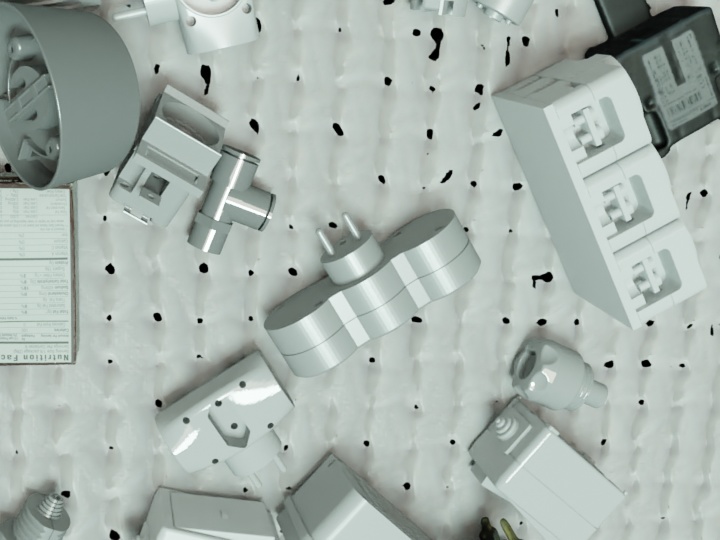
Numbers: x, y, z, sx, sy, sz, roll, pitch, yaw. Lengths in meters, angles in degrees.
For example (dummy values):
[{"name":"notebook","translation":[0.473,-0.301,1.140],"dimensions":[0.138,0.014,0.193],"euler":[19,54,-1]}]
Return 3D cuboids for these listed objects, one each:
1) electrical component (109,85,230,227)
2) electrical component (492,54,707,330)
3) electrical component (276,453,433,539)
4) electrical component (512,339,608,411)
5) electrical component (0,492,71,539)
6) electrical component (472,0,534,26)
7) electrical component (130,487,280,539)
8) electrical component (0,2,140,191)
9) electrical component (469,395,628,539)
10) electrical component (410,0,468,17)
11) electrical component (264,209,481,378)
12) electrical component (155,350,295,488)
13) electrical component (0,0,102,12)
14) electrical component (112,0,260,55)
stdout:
[{"name":"electrical component","translation":[-0.111,-0.063,0.618],"dimensions":[0.042,0.081,0.063],"euler":[31,118,-18]},{"name":"electrical component","translation":[0.151,-0.051,0.669],"dimensions":[0.062,0.089,0.150],"euler":[-28,108,-5]},{"name":"electrical component","translation":[0.007,0.184,0.701],"dimensions":[0.113,0.078,0.057],"euler":[44,88,-19]},{"name":"electrical component","translation":[0.137,0.074,0.722],"dimensions":[0.062,0.043,0.043],"euler":[24,97,-19]},{"name":"electrical component","translation":[-0.207,0.175,0.667],"dimensions":[0.043,0.043,0.081],"euler":[28,96,-18]},{"name":"electrical component","translation":[0.096,-0.182,0.651],"dimensions":[0.044,0.044,0.065],"euler":[26,101,-18]},{"name":"electrical component","translation":[-0.102,0.177,0.682],"dimensions":[0.096,0.061,0.061],"euler":[17,99,-16]},{"name":"electrical component","translation":[-0.167,-0.094,0.578],"dimensions":[0.064,0.099,0.099],"euler":[-17,112,-49]},{"name":"electrical component","translation":[0.118,0.135,0.722],"dimensions":[0.096,0.061,0.061],"euler":[41,92,-19]},{"name":"electrical component","translation":[0.050,-0.177,0.642],"dimensions":[0.040,0.040,0.046],"euler":[4,108,-14]},{"name":"electrical component","translation":[0.000,0.000,0.667],"dimensions":[0.138,0.052,0.073],"euler":[-32,108,-4]},{"name":"electrical component","translation":[-0.076,0.103,0.679],"dimensions":[0.077,0.043,0.079],"euler":[-32,109,-4]},{"name":"electrical component","translation":[-0.178,-0.172,0.548],"dimensions":[0.078,0.113,0.057],"euler":[-11,87,-10]},{"name":"electrical component","translation":[-0.104,-0.160,0.607],"dimensions":[0.079,0.044,0.077],"euler":[-15,106,-9]}]
